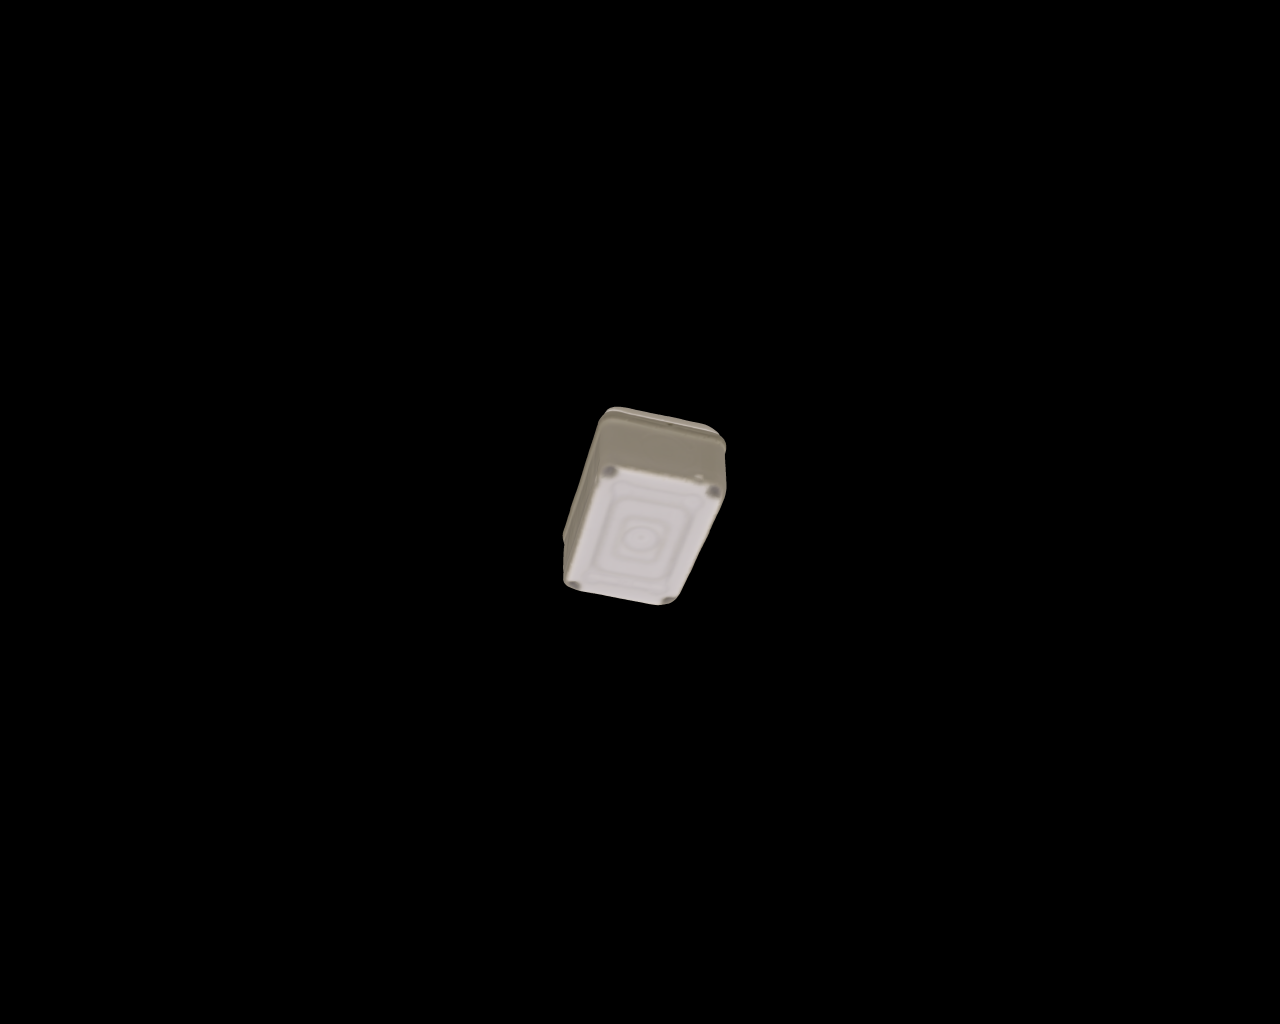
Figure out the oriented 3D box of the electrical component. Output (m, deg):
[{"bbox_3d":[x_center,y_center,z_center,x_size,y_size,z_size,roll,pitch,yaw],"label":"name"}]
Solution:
[{"bbox_3d":[0.001,-0.003,0.650,0.078,0.057,0.113,11,-47,-11],"label":"electrical component"}]
